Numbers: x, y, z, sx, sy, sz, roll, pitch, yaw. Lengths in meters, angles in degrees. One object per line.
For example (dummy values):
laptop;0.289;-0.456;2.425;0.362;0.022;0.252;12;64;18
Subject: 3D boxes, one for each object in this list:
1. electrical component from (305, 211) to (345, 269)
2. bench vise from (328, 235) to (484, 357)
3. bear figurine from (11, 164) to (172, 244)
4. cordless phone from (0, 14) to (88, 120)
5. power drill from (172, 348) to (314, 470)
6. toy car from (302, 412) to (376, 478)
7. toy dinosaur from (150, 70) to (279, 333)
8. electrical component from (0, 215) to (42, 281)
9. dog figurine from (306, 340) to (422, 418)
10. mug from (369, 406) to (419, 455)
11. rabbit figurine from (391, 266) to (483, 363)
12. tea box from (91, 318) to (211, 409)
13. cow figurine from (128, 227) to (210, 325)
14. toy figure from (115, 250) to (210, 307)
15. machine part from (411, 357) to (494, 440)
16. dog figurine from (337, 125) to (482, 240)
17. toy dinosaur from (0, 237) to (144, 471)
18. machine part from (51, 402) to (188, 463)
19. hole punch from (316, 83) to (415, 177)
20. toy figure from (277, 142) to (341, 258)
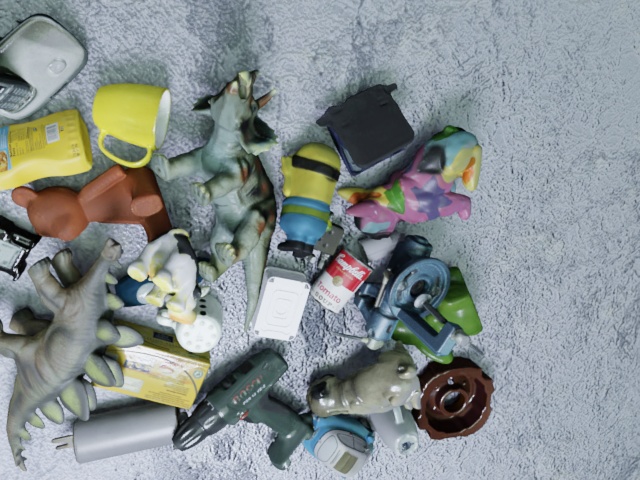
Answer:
electrical component;-0.001;-0.004;0.917;0.078;0.045;0.102;26;100;-20
bench vise;0.150;0.117;0.884;0.128;0.241;0.223;25;102;-36
bear figurine;-0.325;-0.038;0.775;0.196;0.132;0.120;-18;140;-16
cordless phone;-0.379;-0.218;0.667;0.146;0.184;0.088;-42;109;2
power drill;-0.121;0.322;0.961;0.232;0.086;0.207;-48;113;-16
toy car;0.042;0.397;1.035;0.161;0.103;0.109;35;96;-25
toy dinosaur;-0.122;-0.063;0.823;0.192;0.131;0.404;-41;136;-36
electrical component;-0.484;0.003;0.787;0.119;0.048;0.074;25;100;-21
dog figurine;0.072;0.263;0.958;0.191;0.121;0.172;-10;144;-8
mug;0.152;0.355;1.047;0.081;0.107;0.109;-9;112;-14
rabbit figurine;0.206;0.146;1.007;0.170;0.121;0.158;-21;121;12
tea box;-0.280;0.208;0.900;0.169;0.068;0.098;23;102;-21
cow figurine;-0.210;0.056;0.791;0.068;0.098;0.167;16;149;14
toy figure;-0.248;0.067;0.870;0.154;0.058;0.064;-17;151;-11
machine part;0.267;0.321;1.096;0.179;0.056;0.179;-4;108;-13
dog figurine;0.142;-0.091;0.889;0.219;0.109;0.191;-6;125;-10
toy dinosaur;-0.392;0.174;0.798;0.198;0.105;0.471;41;114;0
machine part;-0.328;0.327;0.924;0.243;0.079;0.079;-8;110;-14
hole punch;0.077;-0.174;0.869;0.142;0.092;0.116;-28;83;-2
toy figure;-0.016;-0.064;0.848;0.089;0.082;0.180;3;76;22
